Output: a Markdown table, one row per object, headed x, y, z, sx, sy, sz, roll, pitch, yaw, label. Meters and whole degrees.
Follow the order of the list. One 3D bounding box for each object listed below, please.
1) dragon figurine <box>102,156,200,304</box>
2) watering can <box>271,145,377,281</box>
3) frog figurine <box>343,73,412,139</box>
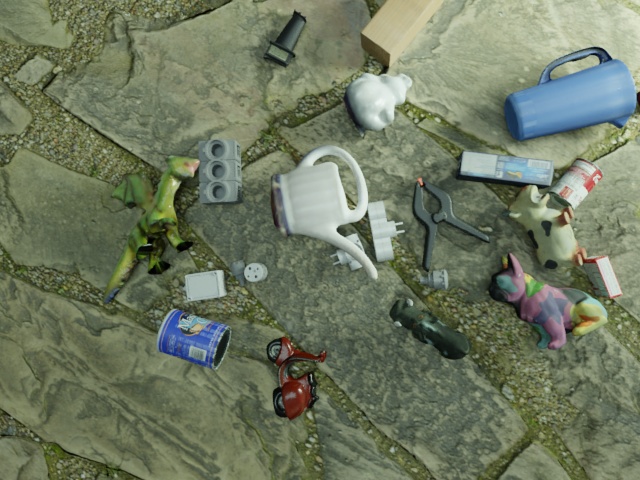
| x | y | z | sx | sy | sz | roll | pitch | yaw | label |
| --- | --- | --- | --- | --- | --- | --- | --- | --- | --- |
| -0.434 | -0.050 | 1.245 | 0.407 | 0.121 | 0.247 | -37 | 64 | 16 | dragon figurine |
| 0.004 | -0.059 | 1.165 | 0.224 | 0.102 | 0.354 | -12 | 66 | 4 | watering can |
| 0.138 | -0.327 | 1.185 | 0.158 | 0.121 | 0.140 | -26 | 64 | 15 | frog figurine |
